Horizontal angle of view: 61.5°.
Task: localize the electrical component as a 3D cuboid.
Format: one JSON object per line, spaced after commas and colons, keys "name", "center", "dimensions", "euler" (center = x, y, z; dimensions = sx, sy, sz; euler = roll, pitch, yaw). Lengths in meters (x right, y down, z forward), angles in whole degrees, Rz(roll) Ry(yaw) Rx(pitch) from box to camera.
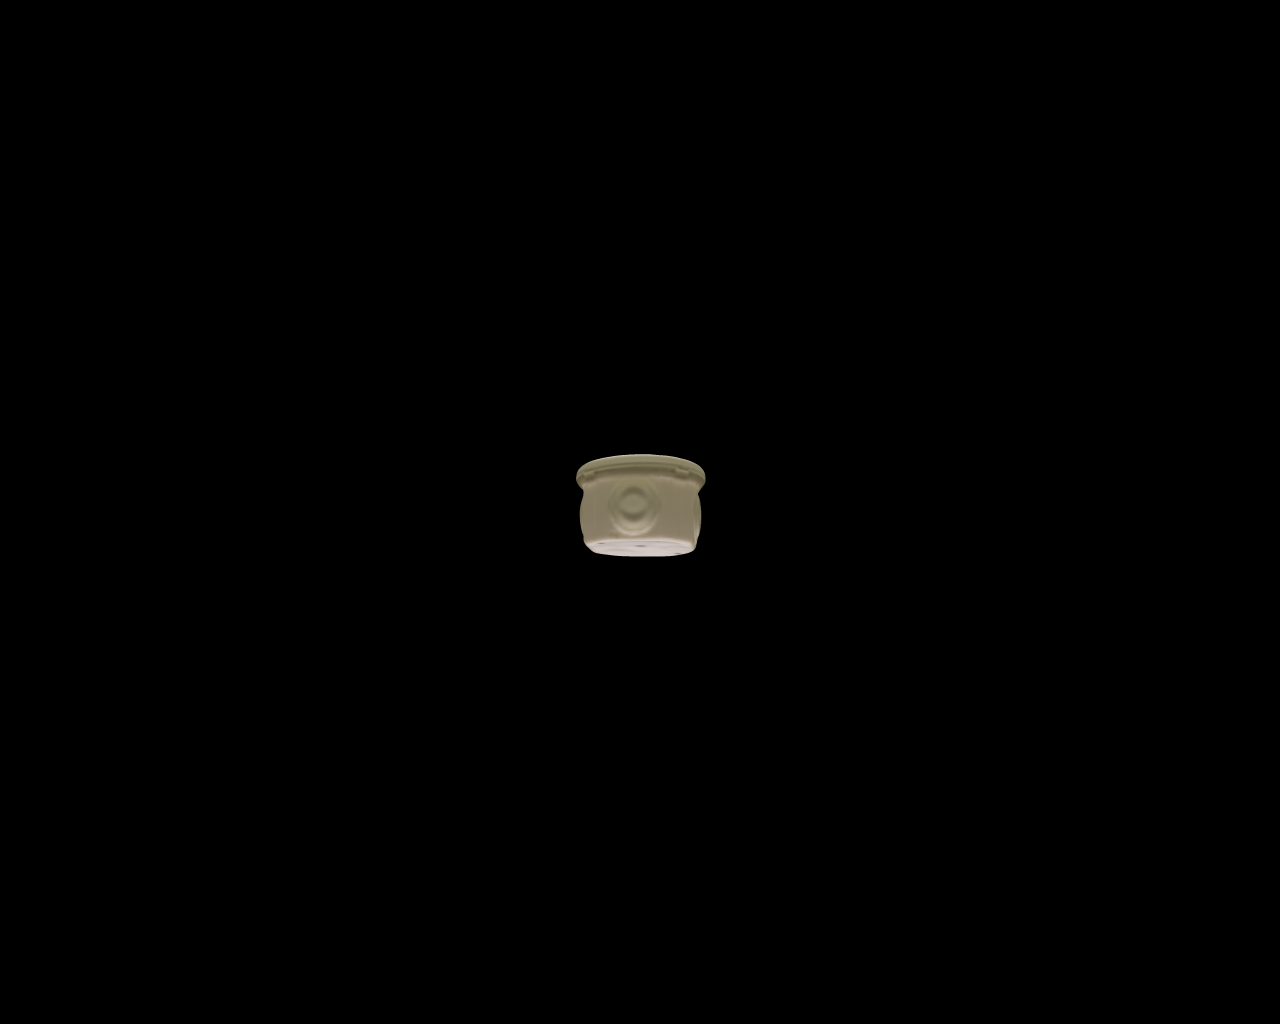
{"name": "electrical component", "center": [0.001, -0.003, 0.650], "dimensions": [0.080, 0.051, 0.080], "euler": [0, -11, 0]}
